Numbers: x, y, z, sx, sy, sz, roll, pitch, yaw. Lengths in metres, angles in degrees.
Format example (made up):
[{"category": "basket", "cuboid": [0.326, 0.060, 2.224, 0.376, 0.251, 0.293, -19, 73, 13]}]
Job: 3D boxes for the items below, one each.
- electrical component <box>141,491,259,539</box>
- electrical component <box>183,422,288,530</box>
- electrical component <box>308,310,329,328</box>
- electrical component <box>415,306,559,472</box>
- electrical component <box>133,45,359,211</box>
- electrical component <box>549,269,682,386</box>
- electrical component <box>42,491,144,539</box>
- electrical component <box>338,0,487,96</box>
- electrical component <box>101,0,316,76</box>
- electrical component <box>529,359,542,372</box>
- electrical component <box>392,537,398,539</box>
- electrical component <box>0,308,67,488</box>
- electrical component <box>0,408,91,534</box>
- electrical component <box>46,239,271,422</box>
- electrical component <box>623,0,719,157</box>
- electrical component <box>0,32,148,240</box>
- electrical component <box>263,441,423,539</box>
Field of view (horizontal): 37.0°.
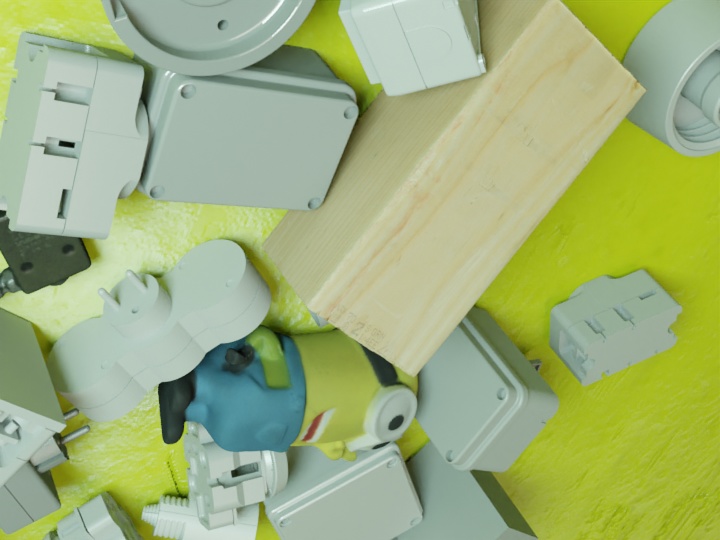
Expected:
[{"category": "electrical component", "cuboid": [-0.118, 0.183, 0.782, 0.081, 0.043, 0.043, 12, 123, -11]}, {"category": "electrical component", "cuboid": [-0.087, 0.136, 0.753, 0.057, 0.058, 0.078, -10, 99, -27]}, {"category": "electrical component", "cuboid": [0.000, 0.000, 0.700, 0.081, 0.043, 0.043, -27, 137, -8]}, {"category": "electrical component", "cuboid": [0.076, 0.081, 0.770, 0.057, 0.113, 0.078, 16, 118, -44]}, {"category": "electrical component", "cuboid": [-0.066, -0.079, 0.578, 0.113, 0.057, 0.078, 2, 126, -33]}, {"category": "electrical component", "cuboid": [0.199, 0.042, 0.854, 0.089, 0.055, 0.050, -21, 136, -14]}, {"category": "electrical component", "cuboid": [-0.186, 0.197, 0.751, 0.057, 0.058, 0.078, -31, 138, -8]}, {"category": "electrical component", "cuboid": [0.027, -0.146, 0.560, 0.061, 0.096, 0.061, -12, 140, 16]}, {"category": "electrical component", "cuboid": [-0.076, -0.153, 0.503, 0.108, 0.060, 0.108, -17, 134, -18]}, {"category": "electrical component", "cuboid": [0.110, 0.099, 0.844, 0.081, 0.063, 0.042, -5, 128, -28]}, {"category": "electrical component", "cuboid": [0.025, 0.254, 0.904, 0.048, 0.099, 0.100, -39, 139, 23]}, {"category": "electrical component", "cuboid": [-0.240, 0.049, 0.559, 0.062, 0.089, 0.150, -44, 137, 10]}, {"category": "electrical component", "cuboid": [-0.206, 0.109, 0.666, 0.076, 0.047, 0.083, -26, 137, -10]}, {"category": "electrical component", "cuboid": [-0.127, 0.027, 0.638, 0.138, 0.052, 0.073, -33, 138, -1]}, {"category": "electrical component", "cuboid": [0.235, -0.127, 0.721, 0.108, 0.060, 0.108, -18, 135, -19]}, {"category": "electrical component", "cuboid": [-0.142, -0.065, 0.533, 0.056, 0.050, 0.089, 5, 108, -35]}, {"category": "electrical component", "cuboid": [-0.016, 0.174, 0.837, 0.109, 0.056, 0.108, -28, 137, -8]}]
